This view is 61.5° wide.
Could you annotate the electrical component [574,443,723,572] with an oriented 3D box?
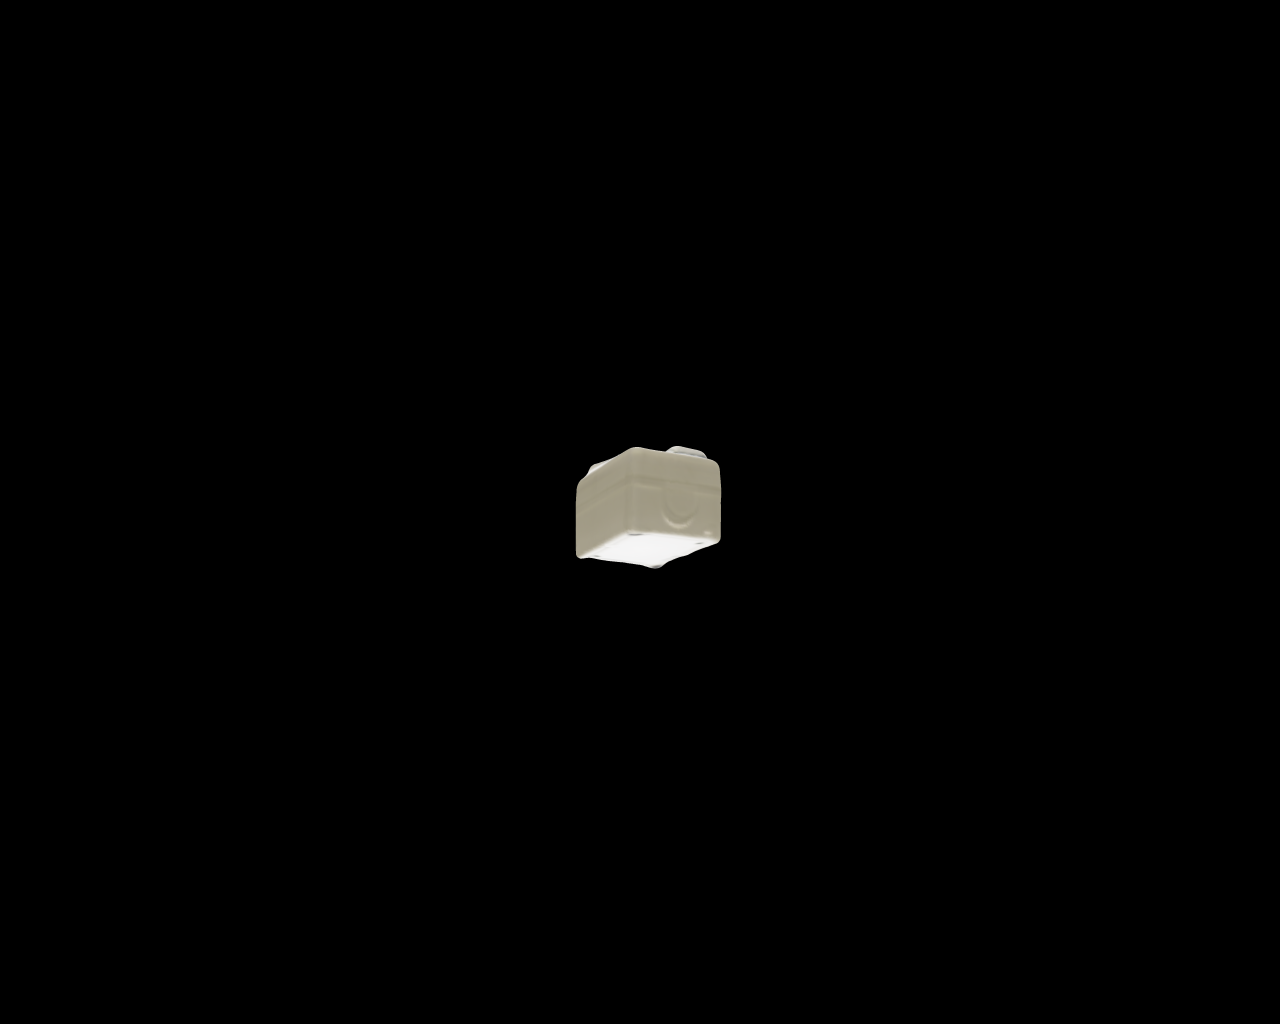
[{"bbox_3d":[0.001,-0.003,0.650,0.062,0.061,0.096,8,-18,-27],"label":"electrical component"}]
